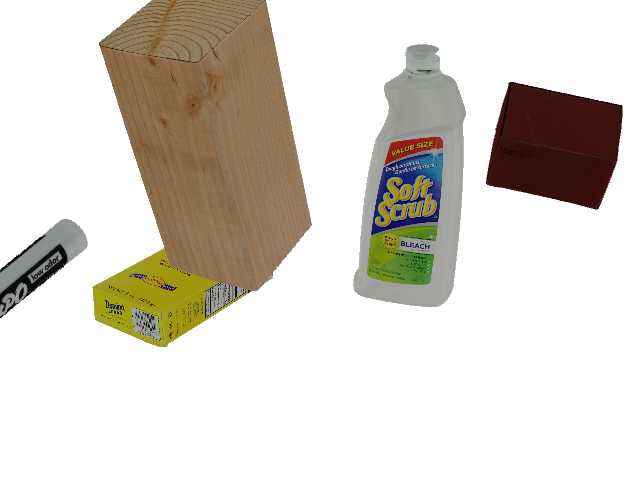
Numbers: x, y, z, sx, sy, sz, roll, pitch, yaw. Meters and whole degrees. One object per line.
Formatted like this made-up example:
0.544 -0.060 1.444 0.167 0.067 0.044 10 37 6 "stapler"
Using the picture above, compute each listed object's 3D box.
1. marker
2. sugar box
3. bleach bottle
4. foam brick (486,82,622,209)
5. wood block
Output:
-0.156 0.030 0.500 0.020 0.020 0.121 0 33 39 "marker"
-0.136 0.042 1.086 0.093 0.048 0.175 18 34 29 "sugar box"
0.085 -0.062 1.018 0.103 0.251 0.068 9 28 17 "bleach bottle"
0.155 -0.063 0.708 0.078 0.051 0.053 14 -35 6 "foam brick"
-0.080 -0.074 0.805 0.090 0.206 0.090 14 46 29 "wood block"
